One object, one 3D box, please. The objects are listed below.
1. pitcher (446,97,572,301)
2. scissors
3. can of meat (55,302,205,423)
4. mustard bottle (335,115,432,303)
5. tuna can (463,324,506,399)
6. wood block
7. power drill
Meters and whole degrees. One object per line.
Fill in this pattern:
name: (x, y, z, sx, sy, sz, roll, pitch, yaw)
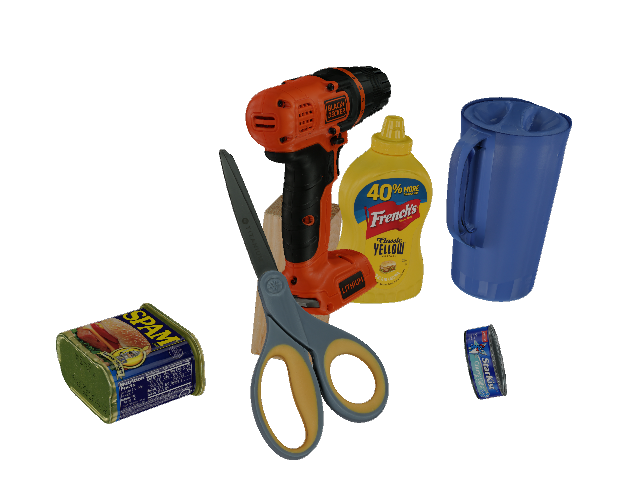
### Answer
pitcher: (0.222, -0.047, 1.334, 0.149, 0.243, 0.145, 3, 27, -1)
scissors: (-0.010, 0.036, 0.678, 0.096, 0.202, 0.016, -2, -15, -13)
can of meat: (-0.157, 0.099, 0.871, 0.083, 0.057, 0.102, -17, 28, -34)
mustard bottle: (0.065, -0.032, 1.084, 0.096, 0.192, 0.058, -2, 22, -17)
tuna can: (0.196, 0.145, 1.270, 0.034, 0.086, 0.086, -12, -3, 14)
wood block: (-0.033, 0.053, 1.455, 0.090, 0.206, 0.090, 11, 22, 11)
power drill: (0.007, -0.045, 0.869, 0.057, 0.188, 0.184, 5, 18, 32)
